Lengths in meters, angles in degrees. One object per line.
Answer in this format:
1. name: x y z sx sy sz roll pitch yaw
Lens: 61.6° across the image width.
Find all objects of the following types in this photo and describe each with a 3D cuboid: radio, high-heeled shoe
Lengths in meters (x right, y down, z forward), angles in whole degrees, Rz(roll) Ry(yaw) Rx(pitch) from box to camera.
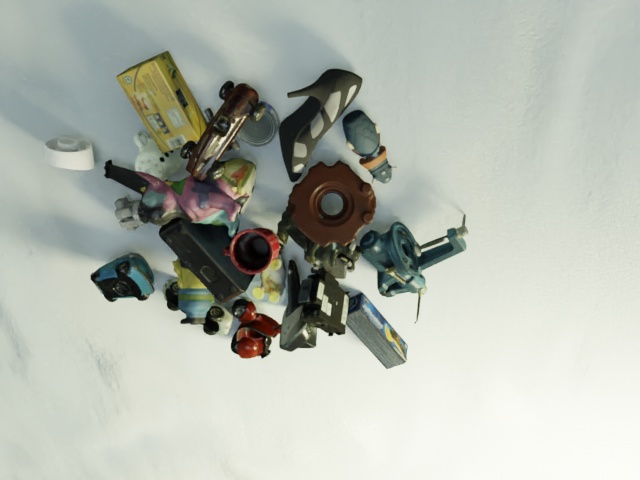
1. radio: -0.242 0.022 1.192 0.073 0.131 0.229 -30 112 25
2. high-heeled shoe: 0.001 -0.216 1.038 0.145 0.086 0.248 -14 145 -15

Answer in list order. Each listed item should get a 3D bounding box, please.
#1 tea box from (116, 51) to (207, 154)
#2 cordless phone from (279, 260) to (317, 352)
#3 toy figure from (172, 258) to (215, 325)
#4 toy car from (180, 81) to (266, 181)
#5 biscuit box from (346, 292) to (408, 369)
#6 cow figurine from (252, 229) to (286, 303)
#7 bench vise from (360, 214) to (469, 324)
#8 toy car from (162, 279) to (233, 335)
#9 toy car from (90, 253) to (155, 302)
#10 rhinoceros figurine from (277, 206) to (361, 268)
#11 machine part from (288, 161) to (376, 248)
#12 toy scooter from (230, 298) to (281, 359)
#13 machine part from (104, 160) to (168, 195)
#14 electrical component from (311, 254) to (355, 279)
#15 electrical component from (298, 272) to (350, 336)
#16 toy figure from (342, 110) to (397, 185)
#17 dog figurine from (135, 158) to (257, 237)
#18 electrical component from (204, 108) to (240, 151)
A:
1. tea box: -0.304 -0.266 1.050 0.098 0.068 0.169 -13 119 20
2. cordless phone: -0.056 0.149 1.230 0.089 0.147 0.184 -1 127 4
3. toy figure: -0.288 0.107 1.257 0.089 0.082 0.180 -5 81 7
4. toy car: -0.186 -0.203 1.009 0.089 0.053 0.202 38 98 2
5. biscuit box: 0.133 0.220 1.293 0.063 0.059 0.202 -28 114 29
6. cow figurine: -0.109 0.049 1.220 0.068 0.098 0.167 5 105 13
7. bench vise: 0.207 0.039 1.121 0.241 0.129 0.223 -26 119 30
8. toy car: -0.307 0.168 1.339 0.202 0.056 0.073 31 129 11
9. toy car: -0.466 0.084 1.302 0.162 0.103 0.109 -11 125 24
10. rhinoceros figurine: -0.002 -0.003 1.151 0.190 0.112 0.073 30 170 7
11. machine part: 0.024 -0.071 1.075 0.179 0.056 0.179 0 96 2
12. toy scooter: -0.156 0.235 1.353 0.135 0.075 0.183 14 123 13
13. machine part: -0.408 -0.132 1.184 0.139 0.039 0.084 25 130 -7
14. electrical component: 0.029 0.057 1.213 0.102 0.045 0.078 9 124 6
15. electrical component: 0.007 0.140 1.209 0.058 0.115 0.134 -17 137 34
16. toy figure: 0.097 -0.176 1.034 0.064 0.058 0.154 -15 124 27
17. dog figurine: -0.254 -0.104 1.082 0.219 0.191 0.108 18 159 -3
18. electrical component: -0.195 -0.220 1.066 0.063 0.021 0.094 7 130 55
